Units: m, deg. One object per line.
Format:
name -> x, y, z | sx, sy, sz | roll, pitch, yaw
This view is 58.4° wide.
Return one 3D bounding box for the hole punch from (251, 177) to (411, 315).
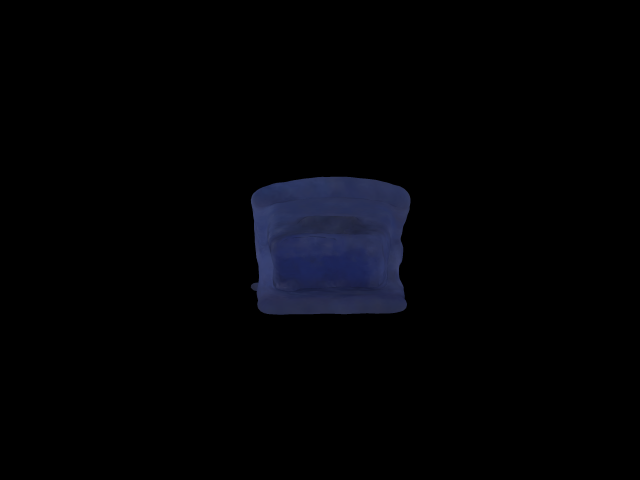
hole punch -> 0.004, 0.001, 0.400 | 0.108, 0.091, 0.101 | 0, 7, -3
